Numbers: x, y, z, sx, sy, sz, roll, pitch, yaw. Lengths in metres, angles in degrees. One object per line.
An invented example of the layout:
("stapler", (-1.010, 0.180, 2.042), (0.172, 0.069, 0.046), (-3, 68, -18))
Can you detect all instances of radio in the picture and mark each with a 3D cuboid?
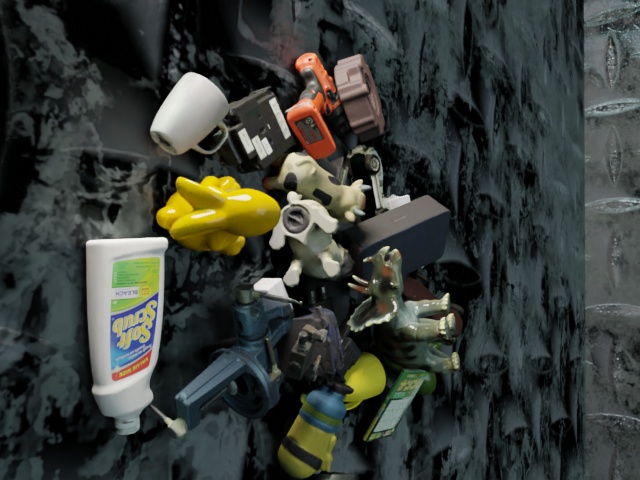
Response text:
("radio", (0.157, 0.009, 1.109), (0.230, 0.073, 0.130), (-22, 132, -22))

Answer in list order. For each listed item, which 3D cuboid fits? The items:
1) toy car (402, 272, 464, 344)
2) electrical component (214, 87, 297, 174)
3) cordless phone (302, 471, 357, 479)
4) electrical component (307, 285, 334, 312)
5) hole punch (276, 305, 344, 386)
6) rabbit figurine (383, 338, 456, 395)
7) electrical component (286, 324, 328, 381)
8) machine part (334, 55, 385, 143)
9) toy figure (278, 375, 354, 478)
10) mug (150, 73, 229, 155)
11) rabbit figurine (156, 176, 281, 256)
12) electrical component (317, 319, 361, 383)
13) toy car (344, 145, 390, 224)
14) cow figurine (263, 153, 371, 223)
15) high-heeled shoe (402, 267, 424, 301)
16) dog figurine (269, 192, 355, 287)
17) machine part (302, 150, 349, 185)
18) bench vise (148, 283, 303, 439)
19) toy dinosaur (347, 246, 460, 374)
("toy car", (0.240, 0.148, 1.167), (0.202, 0.053, 0.089), (37, 66, -26))
("electrical component", (-0.113, -0.178, 0.897), (0.134, 0.058, 0.114), (-44, 118, -43))
("cordless phone", (-0.026, 0.448, 0.881), (0.184, 0.147, 0.088), (7, 74, -54))
("electrical component", (0.000, 0.137, 1.036), (0.063, 0.021, 0.094), (-17, 101, -49))
("hole punch", (-0.009, 0.177, 0.958), (0.092, 0.116, 0.142), (-17, 100, -58))
("rabbit figurine", (0.232, 0.269, 1.229), (0.159, 0.121, 0.170), (9, 78, -43))
("electrical component", (-0.020, 0.184, 0.868), (0.078, 0.045, 0.102), (-49, 154, -71))
("machine part", (0.086, -0.290, 1.100), (0.179, 0.056, 0.179), (-16, 90, -73))
("toy figure", (-0.011, 0.326, 0.946), (0.089, 0.082, 0.180), (25, 89, -25))
("mug", (-0.191, -0.170, 0.793), (0.107, 0.081, 0.109), (-55, 134, -22))
("rabbit figurine", (-0.140, -0.044, 0.766), (0.162, 0.173, 0.121), (13, 81, -54))
("electrical component", (0.036, 0.212, 1.037), (0.047, 0.075, 0.119), (59, 44, -27))
("toy car", (0.103, -0.101, 1.138), (0.056, 0.074, 0.201), (-22, 105, -45))
("cow figurine", (0.006, -0.092, 0.980), (0.194, 0.127, 0.085), (34, 66, -41))
("high-heeled shoe", (0.182, 0.071, 1.180), (0.249, 0.086, 0.145), (-45, 156, -60))
("dog figurine", (-0.005, -0.001, 0.983), (0.190, 0.121, 0.172), (-10, 97, -75))
("machine part", (0.010, -0.138, 1.060), (0.138, 0.039, 0.084), (26, 76, -49))
("bench vise", (-0.127, 0.186, 0.782), (0.240, 0.129, 0.223), (-34, 139, -46))
("toy dinosaur", (0.171, 0.188, 1.066), (0.404, 0.192, 0.131), (66, 28, -46))
